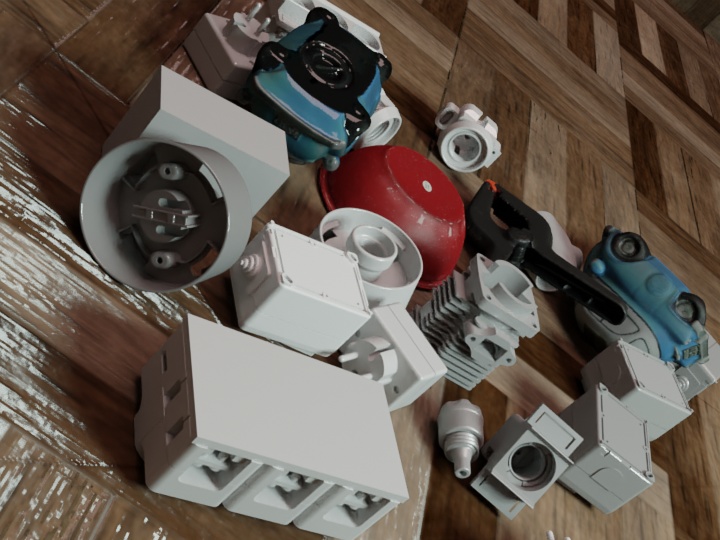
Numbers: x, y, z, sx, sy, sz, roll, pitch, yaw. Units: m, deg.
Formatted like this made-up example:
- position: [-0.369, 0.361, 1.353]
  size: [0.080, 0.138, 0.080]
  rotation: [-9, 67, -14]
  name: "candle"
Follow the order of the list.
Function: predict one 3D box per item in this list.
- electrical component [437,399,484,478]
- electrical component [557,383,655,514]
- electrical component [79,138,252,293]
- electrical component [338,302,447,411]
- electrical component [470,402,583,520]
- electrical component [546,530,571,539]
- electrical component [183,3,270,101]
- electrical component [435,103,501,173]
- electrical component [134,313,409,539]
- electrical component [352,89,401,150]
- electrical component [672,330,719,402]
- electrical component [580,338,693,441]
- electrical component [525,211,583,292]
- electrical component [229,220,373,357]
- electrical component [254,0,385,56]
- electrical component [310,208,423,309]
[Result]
- position: [0.076, 0.128, 0.802]
  size: [0.035, 0.035, 0.061]
  rotation: [32, 35, -22]
  name: "electrical component"
- position: [0.202, 0.147, 0.905]
  size: [0.062, 0.061, 0.096]
  rotation: [38, 31, -12]
  name: "electrical component"
- position: [-0.123, -0.036, 0.700]
  size: [0.099, 0.099, 0.064]
  rotation: [52, 25, 12]
  name: "electrical component"
- position: [0.013, 0.067, 0.786]
  size: [0.077, 0.047, 0.065]
  rotation: [-10, 60, -55]
  name: "electrical component"
- position: [0.122, 0.140, 0.806]
  size: [0.042, 0.081, 0.064]
  rotation: [42, 1, -8]
  name: "electrical component"
- position: [0.149, 0.219, 0.761]
  size: [0.138, 0.052, 0.073]
  rotation: [25, 35, -29]
  name: "electrical component"
- position: [-0.105, -0.198, 0.938]
  size: [0.047, 0.076, 0.065]
  rotation: [3, 50, -50]
  name: "electrical component"
- position: [0.115, -0.139, 1.158]
  size: [0.078, 0.058, 0.057]
  rotation: [39, 28, -11]
  name: "electrical component"
- position: [-0.054, 0.100, 0.649]
  size: [0.150, 0.061, 0.089]
  rotation: [23, 36, -33]
  name: "electrical component"
- position: [0.003, -0.148, 1.031]
  size: [0.057, 0.058, 0.078]
  rotation: [51, 30, 16]
  name: "electrical component"
- position: [0.341, 0.103, 1.131]
  size: [0.061, 0.061, 0.096]
  rotation: [53, 31, 14]
  name: "electrical component"
- position: [0.262, 0.118, 1.016]
  size: [0.096, 0.061, 0.061]
  rotation: [25, 36, -31]
  name: "electrical component"
- position: [0.206, -0.014, 1.127]
  size: [0.079, 0.044, 0.077]
  rotation: [23, 37, -33]
  name: "electrical component"
- position: [-0.050, 0.015, 0.759]
  size: [0.096, 0.061, 0.061]
  rotation: [21, 37, -35]
  name: "electrical component"
- position: [-0.043, -0.229, 1.067]
  size: [0.121, 0.063, 0.078]
  rotation: [24, 36, -31]
  name: "electrical component"
- position: [0.000, 0.000, 0.861]
  size: [0.099, 0.064, 0.099]
  rotation: [19, 39, -16]
  name: "electrical component"
